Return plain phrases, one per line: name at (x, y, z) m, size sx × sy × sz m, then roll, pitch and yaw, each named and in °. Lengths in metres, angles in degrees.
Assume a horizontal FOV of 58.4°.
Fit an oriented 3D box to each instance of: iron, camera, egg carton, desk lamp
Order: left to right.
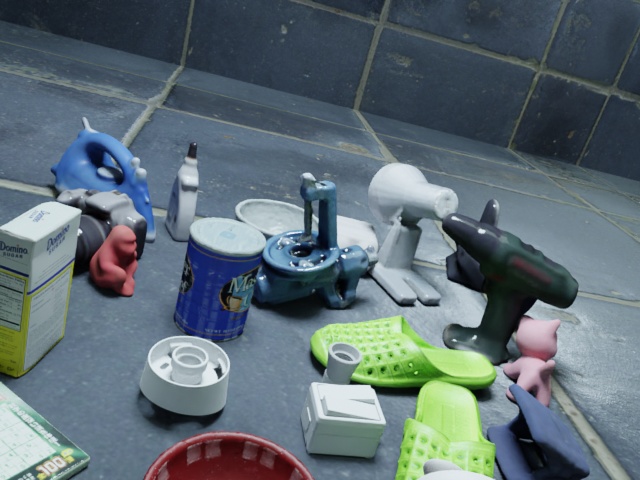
camera at (-0.355, -0.023, 0.869) m, size 0.143 × 0.101 × 0.137 m, roll 22°, pitch 23°, yaw 13°
iron at (-0.364, -0.113, 1.016) m, size 0.257 × 0.141 × 0.119 m, roll 30°, pitch 26°, yaw 29°
egg carton at (0.059, 0.008, 1.118) m, size 0.107 × 0.069 × 0.150 m, roll 13°, pitch 23°, yaw -7°
desk lamp at (0.169, -0.020, 1.071) m, size 0.118 × 0.213 × 0.202 m, roll 2°, pitch 27°, yaw -30°

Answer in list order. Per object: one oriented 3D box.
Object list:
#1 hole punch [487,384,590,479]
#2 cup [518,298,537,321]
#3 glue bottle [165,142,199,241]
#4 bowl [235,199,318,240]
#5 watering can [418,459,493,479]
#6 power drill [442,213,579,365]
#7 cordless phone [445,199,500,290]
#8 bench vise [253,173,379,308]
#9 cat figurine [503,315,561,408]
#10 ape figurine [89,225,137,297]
hole punch at (0.273, 0.241, 0.703) m, size 0.101 × 0.091 × 0.108 m, roll 13°, pitch 23°, yaw -8°
cup at (0.350, 0.105, 1.059) m, size 0.091 × 0.095 × 0.118 m, roll 21°, pitch 23°, yaw 10°
glue bottle at (-0.236, -0.089, 1.007) m, size 0.037 × 0.173 × 0.078 m, roll 2°, pitch 27°, yaw -30°
bowl at (-0.080, -0.011, 1.060) m, size 0.167 × 0.075 × 0.167 m, roll 14°, pitch 23°, yaw -6°
watering can at (0.085, 0.245, 0.437) m, size 0.101 × 0.194 × 0.172 m, roll 10°, pitch 24°, yaw -14°
power drill at (0.274, 0.084, 0.911) m, size 0.229 × 0.208 × 0.076 m, roll 19°, pitch 23°, yaw 7°
cordless phone at (0.332, -0.005, 1.182) m, size 0.094 × 0.185 × 0.147 m, roll 16°, pitch 23°, yaw -1°
bench vise at (0.000, -0.002, 0.908) m, size 0.208 × 0.220 × 0.121 m, roll -9°, pitch 33°, yaw -45°
cat figurine at (0.327, 0.172, 0.863) m, size 0.067 × 0.118 × 0.128 m, roll 18°, pitch 23°, yaw 3°
ape figurine at (-0.288, 0.023, 0.821) m, size 0.076 × 0.092 × 0.078 m, roll 21°, pitch 23°, yaw 12°
